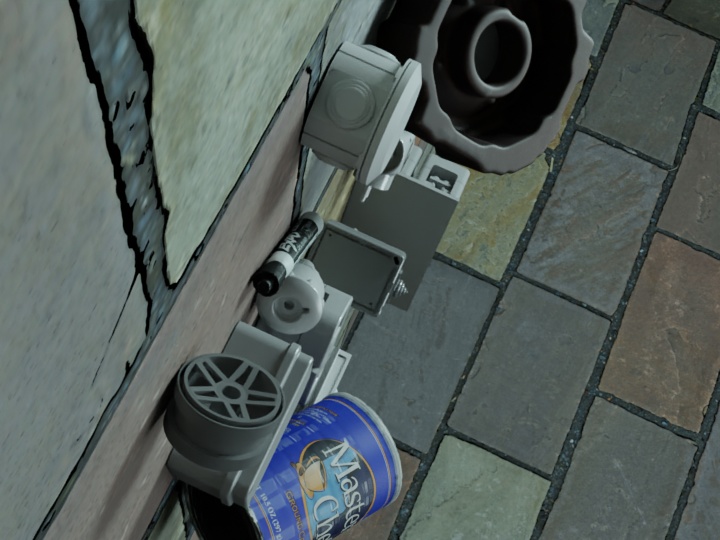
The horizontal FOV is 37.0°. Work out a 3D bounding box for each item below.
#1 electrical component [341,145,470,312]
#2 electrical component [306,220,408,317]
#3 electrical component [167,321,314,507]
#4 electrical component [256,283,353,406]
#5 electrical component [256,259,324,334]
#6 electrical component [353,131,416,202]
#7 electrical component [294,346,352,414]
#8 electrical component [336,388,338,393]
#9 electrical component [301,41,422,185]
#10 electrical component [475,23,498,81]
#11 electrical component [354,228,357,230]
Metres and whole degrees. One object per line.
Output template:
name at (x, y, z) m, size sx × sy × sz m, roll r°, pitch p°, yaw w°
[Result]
electrical component at (0.039, -0.052, 1.174) m, size 0.186 × 0.105 × 0.060 m, roll 112°, pitch 4°, yaw -48°
electrical component at (0.000, 0.000, 0.987) m, size 0.061 × 0.096 × 0.061 m, roll -46°, pitch 160°, yaw -83°
electrical component at (-0.081, 0.102, 0.747) m, size 0.078 × 0.057 × 0.113 m, roll 107°, pitch 9°, yaw -71°
electrical component at (-0.052, 0.053, 0.860) m, size 0.053 × 0.059 × 0.095 m, roll -61°, pitch 175°, yaw -56°
electrical component at (-0.047, 0.013, 0.779) m, size 0.062 × 0.048 × 0.048 m, roll -74°, pitch -174°, yaw -61°
electrical component at (0.018, -0.100, 1.004) m, size 0.077 × 0.043 × 0.079 m, roll -57°, pitch 171°, yaw -72°
electrical component at (-0.071, 0.111, 0.938) m, size 0.121 × 0.079 × 0.063 m, roll -65°, pitch -161°, yaw -6°
electrical component at (-0.041, 0.122, 1.001) m, size 0.043 × 0.043 × 0.062 m, roll -57°, pitch 133°, yaw -72°
electrical component at (0.002, -0.096, 0.653) m, size 0.080 × 0.051 × 0.080 m, roll 25°, pitch 90°, yaw -87°
electrical component at (0.086, -0.194, 0.873) m, size 0.108 × 0.108 × 0.060 m, roll -57°, pitch 165°, yaw -72°
electrical component at (-0.020, -0.006, 1.076) m, size 0.083 × 0.047 × 0.075 m, roll -60°, pitch 173°, yaw -64°
